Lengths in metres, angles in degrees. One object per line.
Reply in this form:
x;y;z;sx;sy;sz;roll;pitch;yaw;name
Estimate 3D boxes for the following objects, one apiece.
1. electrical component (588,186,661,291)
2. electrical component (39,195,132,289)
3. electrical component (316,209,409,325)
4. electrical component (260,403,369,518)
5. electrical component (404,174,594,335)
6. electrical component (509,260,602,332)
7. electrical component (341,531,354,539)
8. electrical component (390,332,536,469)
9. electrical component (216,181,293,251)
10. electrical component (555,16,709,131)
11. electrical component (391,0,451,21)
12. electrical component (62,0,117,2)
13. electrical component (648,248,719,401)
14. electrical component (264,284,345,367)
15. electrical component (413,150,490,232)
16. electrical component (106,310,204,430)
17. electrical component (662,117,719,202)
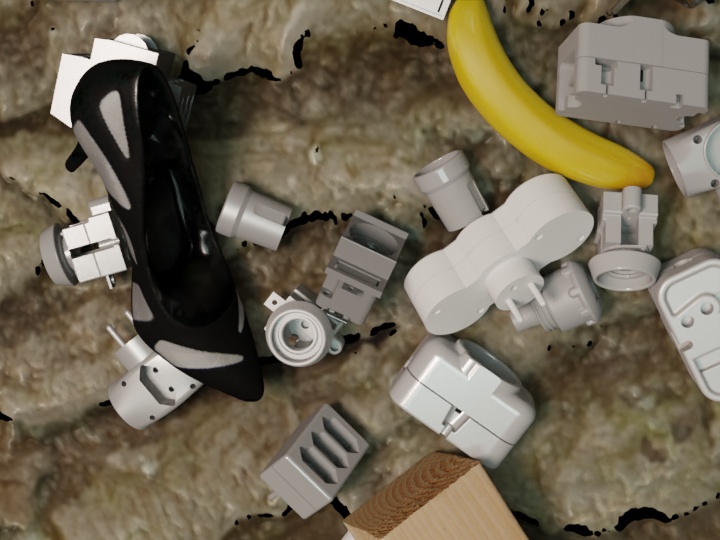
0.182;-0.018;0.740;0.048;0.066;0.055;4;68;5;electrical component
-0.202;-0.016;0.793;0.055;0.048;0.066;-16;99;1;electrical component
0.000;0.000;0.761;0.042;0.081;0.063;25;121;1;electrical component
-0.043;0.149;0.802;0.047;0.065;0.077;45;131;-3;electrical component
0.102;0.003;0.743;0.138;0.052;0.073;-37;55;14;electrical component
0.138;0.024;0.766;0.062;0.048;0.048;-25;97;17;electrical component
-0.004;0.221;0.823;0.035;0.035;0.061;35;105;-1;electrical component
0.077;0.089;0.779;0.095;0.053;0.059;35;102;-2;electrical component
-0.076;-0.038;0.779;0.046;0.040;0.040;22;102;-4;electrical component
0.181;-0.131;0.715;0.089;0.050;0.055;6;79;-8;electrical component
0.051;-0.213;0.719;0.042;0.064;0.081;21;103;3;electrical component
-0.188;-0.221;0.715;0.057;0.113;0.078;1;102;25;electrical component
0.243;0.036;0.748;0.054;0.059;0.095;-27;97;10;electrical component
-0.042;0.042;0.782;0.066;0.055;0.048;38;102;-2;electrical component
0.066;-0.056;0.761;0.040;0.040;0.046;-29;102;10;electrical component
-0.157;0.066;0.805;0.077;0.043;0.079;-38;95;11;electrical component
0.258;-0.067;0.735;0.077;0.044;0.079;-23;97;10;electrical component
